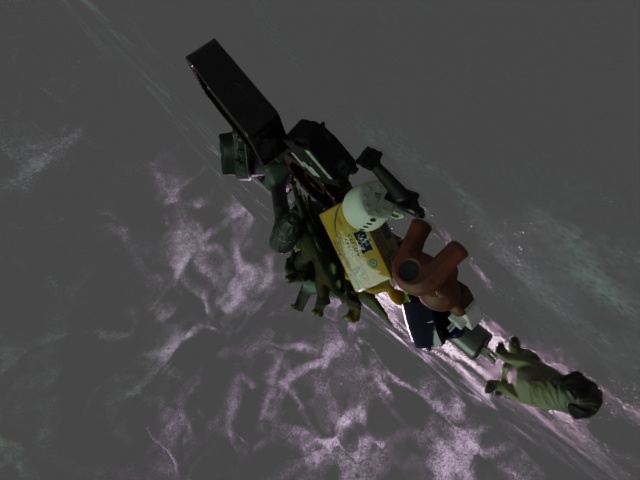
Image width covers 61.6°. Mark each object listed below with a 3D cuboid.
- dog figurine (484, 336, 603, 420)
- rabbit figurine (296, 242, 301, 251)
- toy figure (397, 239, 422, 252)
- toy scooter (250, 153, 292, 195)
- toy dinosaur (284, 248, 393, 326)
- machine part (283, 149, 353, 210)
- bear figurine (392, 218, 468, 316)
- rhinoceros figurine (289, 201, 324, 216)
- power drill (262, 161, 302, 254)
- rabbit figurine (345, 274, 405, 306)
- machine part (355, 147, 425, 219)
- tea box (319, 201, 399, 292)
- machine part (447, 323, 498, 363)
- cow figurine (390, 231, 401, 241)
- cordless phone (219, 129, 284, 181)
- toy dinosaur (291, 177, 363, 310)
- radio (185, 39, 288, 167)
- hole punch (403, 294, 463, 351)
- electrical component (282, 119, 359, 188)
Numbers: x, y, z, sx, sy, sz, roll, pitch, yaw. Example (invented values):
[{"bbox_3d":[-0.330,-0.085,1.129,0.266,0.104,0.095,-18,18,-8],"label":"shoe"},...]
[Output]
[{"bbox_3d":[0.432,0.272,1.008,0.191,0.121,0.172,16,-169,36],"label":"dog figurine"},{"bbox_3d":[0.035,0.011,1.534,0.159,0.121,0.170,43,159,-25],"label":"rabbit figurine"},{"bbox_3d":[0.180,0.037,1.106,0.058,0.064,0.154,5,168,10],"label":"toy figure"},{"bbox_3d":[-0.135,-0.177,1.506,0.184,0.075,0.135,42,173,32],"label":"toy scooter"},{"bbox_3d":[0.048,0.126,1.502,0.404,0.192,0.131,14,177,-31],"label":"toy dinosaur"},{"bbox_3d":[-0.001,-0.131,1.130,0.179,0.056,0.179,43,172,8],"label":"machine part"},{"bbox_3d":[0.213,0.061,0.962,0.120,0.132,0.195,39,-171,39],"label":"bear figurine"},{"bbox_3d":[-0.015,-0.053,1.457,0.191,0.112,0.073,21,-172,38],"label":"rhinoceros figurine"},{"bbox_3d":[-0.084,-0.080,1.265,0.232,0.086,0.207,111,147,-64],"label":"power drill"},{"bbox_3d":[0.164,0.084,1.361,0.162,0.122,0.173,31,-177,18],"label":"rabbit figurine"},{"bbox_3d":[0.113,-0.088,0.850,0.138,0.039,0.084,45,-179,-28],"label":"machine part"},{"bbox_3d":[0.083,0.002,1.025,0.098,0.068,0.169,-29,85,42],"label":"tea box"},{"bbox_3d":[0.307,0.193,1.239,0.243,0.079,0.079,41,172,27],"label":"machine part"},{"bbox_3d":[0.104,-0.012,1.154,0.127,0.085,0.195,36,172,9],"label":"cow figurine"},{"bbox_3d":[-0.167,-0.229,1.392,0.184,0.146,0.088,1,-172,36],"label":"cordless phone"},{"bbox_3d":[-0.003,-0.004,1.289,0.472,0.105,0.198,-124,29,-48],"label":"toy dinosaur"},{"bbox_3d":[-0.155,-0.260,1.013,0.230,0.073,0.131,50,175,17],"label":"radio"},{"bbox_3d":[0.238,0.181,1.190,0.092,0.116,0.142,-13,-98,-51],"label":"hole punch"},{"bbox_3d":[-0.004,-0.160,0.976,0.114,0.058,0.134,49,171,-28],"label":"electrical component"}]
